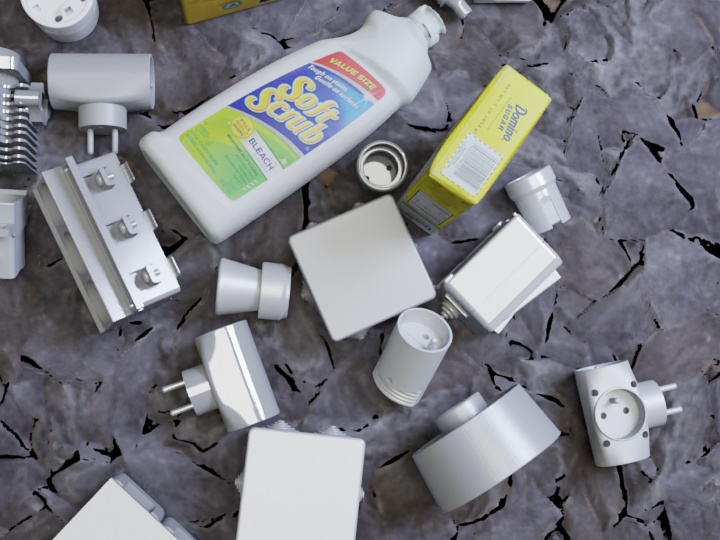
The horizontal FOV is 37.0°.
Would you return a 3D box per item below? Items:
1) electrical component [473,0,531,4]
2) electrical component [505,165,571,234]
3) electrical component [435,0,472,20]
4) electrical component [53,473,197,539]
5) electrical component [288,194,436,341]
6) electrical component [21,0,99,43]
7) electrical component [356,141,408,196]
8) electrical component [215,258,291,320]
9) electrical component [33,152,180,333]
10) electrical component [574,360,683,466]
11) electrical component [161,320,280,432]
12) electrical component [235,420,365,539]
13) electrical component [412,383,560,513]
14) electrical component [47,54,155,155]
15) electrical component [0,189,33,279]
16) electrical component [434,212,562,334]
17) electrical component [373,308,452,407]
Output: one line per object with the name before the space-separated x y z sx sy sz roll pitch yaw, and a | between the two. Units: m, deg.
electrical component | 0.113 -0.267 0.876 0.056 0.050 0.089 -2 85 -5
electrical component | 0.144 -0.056 0.866 0.040 0.040 0.046 -27 94 -7
electrical component | 0.068 -0.232 0.877 0.035 0.035 0.061 -38 92 -7
electrical component | -0.157 0.235 0.800 0.150 0.062 0.089 43 82 0
electrical component | 0.000 0.000 0.842 0.100 0.048 0.099 -24 87 -7
electrical component | -0.232 -0.208 0.840 0.055 0.047 0.055 0 85 -5
electrical component | 0.015 -0.079 0.852 0.040 0.046 0.040 0 85 -5
electrical component | -0.083 0.015 0.835 0.055 0.045 0.045 5 85 -5
electrical component | -0.191 -0.023 0.818 0.063 0.079 0.121 -25 88 -29
electrical component | 0.217 0.110 0.855 0.079 0.044 0.077 -12 86 -7
electrical component | -0.112 0.088 0.827 0.079 0.043 0.077 -20 87 -6
electrical component | -0.046 0.167 0.823 0.100 0.048 0.099 7 84 -5
electrical component | 0.089 0.128 0.812 0.108 0.108 0.060 -33 83 -7
electrical component | -0.201 -0.129 0.838 0.077 0.043 0.079 -1 85 -5
electrical component | -0.316 -0.028 0.807 0.121 0.078 0.063 3 107 -5
electrical component | 0.105 0.011 0.844 0.096 0.062 0.061 -44 90 -7
electrical component | 0.037 0.072 0.830 0.043 0.081 0.043 12 44 -12
